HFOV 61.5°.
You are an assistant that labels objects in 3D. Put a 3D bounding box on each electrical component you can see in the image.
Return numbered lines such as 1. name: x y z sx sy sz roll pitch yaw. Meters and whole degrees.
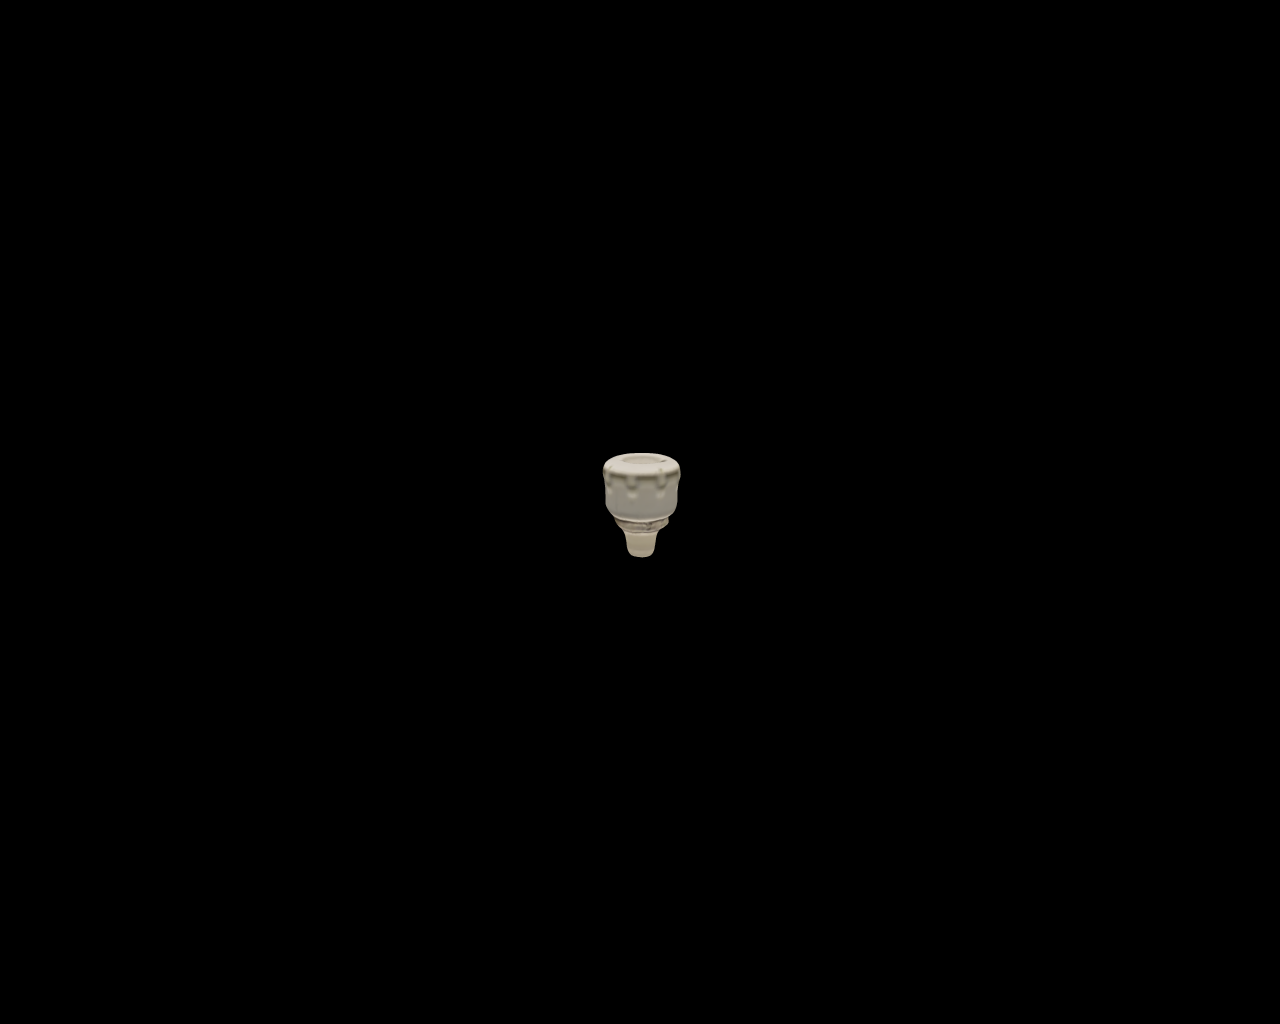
1. electrical component: 0.001 -0.003 0.650 0.048 0.062 0.048 0 15 0
